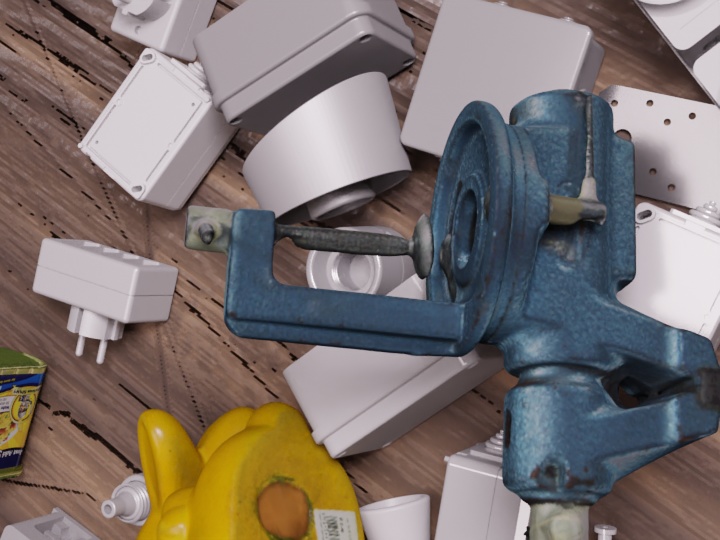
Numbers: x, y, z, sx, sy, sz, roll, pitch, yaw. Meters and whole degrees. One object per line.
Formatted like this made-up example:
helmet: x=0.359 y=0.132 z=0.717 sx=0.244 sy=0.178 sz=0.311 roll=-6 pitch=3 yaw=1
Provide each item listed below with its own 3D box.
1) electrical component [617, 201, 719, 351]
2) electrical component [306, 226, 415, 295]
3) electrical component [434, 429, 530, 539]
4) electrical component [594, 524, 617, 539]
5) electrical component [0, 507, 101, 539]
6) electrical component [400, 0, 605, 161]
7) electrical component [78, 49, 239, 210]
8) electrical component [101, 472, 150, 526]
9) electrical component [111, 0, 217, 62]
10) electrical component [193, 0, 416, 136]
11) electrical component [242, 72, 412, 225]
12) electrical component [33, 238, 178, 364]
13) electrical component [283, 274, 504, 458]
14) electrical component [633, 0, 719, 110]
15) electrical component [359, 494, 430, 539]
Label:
electrical component: x=0.165 y=0.009 z=0.562 sx=0.062 sy=0.061 sz=0.096 roll=27 pitch=97 yaw=24
electrical component: x=0.000 y=0.000 z=0.646 sx=0.055 sy=0.047 sz=0.055 roll=0 pitch=89 yaw=26
electrical component: x=0.081 y=0.138 z=0.598 sx=0.061 sy=0.062 sz=0.096 roll=11 pitch=94 yaw=25
electrical component: x=0.131 y=0.179 z=0.585 sx=0.040 sy=0.040 sz=0.078 roll=4 pitch=91 yaw=26
electrical component: x=-0.226 y=0.277 z=0.744 sx=0.105 sy=0.060 sz=0.186 roll=29 pitch=101 yaw=23
electrical component: x=0.082 y=-0.099 z=0.607 sx=0.100 sy=0.048 sz=0.099 roll=21 pitch=98 yaw=24
electrical component: x=-0.123 y=-0.095 z=0.702 sx=0.062 sy=0.061 sz=0.096 roll=40 pitch=98 yaw=18
electrical component: x=-0.146 y=0.151 z=0.706 sx=0.035 sy=0.061 sz=0.035 roll=0 pitch=89 yaw=26
electrical component: x=-0.135 y=-0.179 z=0.696 sx=0.047 sy=0.077 sz=0.065 roll=27 pitch=101 yaw=23
electrical component: x=-0.032 y=-0.132 z=0.646 sx=0.113 sy=0.078 sz=0.057 roll=-28 pitch=75 yaw=23
electrical component: x=-0.019 y=-0.066 z=0.630 sx=0.099 sy=0.099 sz=0.064 roll=-23 pitch=86 yaw=24
electrical component: x=-0.177 y=0.025 z=0.730 sx=0.083 sy=0.047 sz=0.075 roll=16 pitch=96 yaw=25
electrical component: x=0.024 y=0.055 z=0.617 sx=0.113 sy=0.078 sz=0.057 roll=-37 pitch=72 yaw=21
electrical component: x=0.209 y=-0.133 z=0.536 sx=0.105 sy=0.060 sz=0.186 roll=-38 pitch=73 yaw=19
electrical component: x=0.025 y=0.164 z=0.634 sx=0.045 sy=0.045 sz=0.055 roll=-15 pitch=84 yaw=25
